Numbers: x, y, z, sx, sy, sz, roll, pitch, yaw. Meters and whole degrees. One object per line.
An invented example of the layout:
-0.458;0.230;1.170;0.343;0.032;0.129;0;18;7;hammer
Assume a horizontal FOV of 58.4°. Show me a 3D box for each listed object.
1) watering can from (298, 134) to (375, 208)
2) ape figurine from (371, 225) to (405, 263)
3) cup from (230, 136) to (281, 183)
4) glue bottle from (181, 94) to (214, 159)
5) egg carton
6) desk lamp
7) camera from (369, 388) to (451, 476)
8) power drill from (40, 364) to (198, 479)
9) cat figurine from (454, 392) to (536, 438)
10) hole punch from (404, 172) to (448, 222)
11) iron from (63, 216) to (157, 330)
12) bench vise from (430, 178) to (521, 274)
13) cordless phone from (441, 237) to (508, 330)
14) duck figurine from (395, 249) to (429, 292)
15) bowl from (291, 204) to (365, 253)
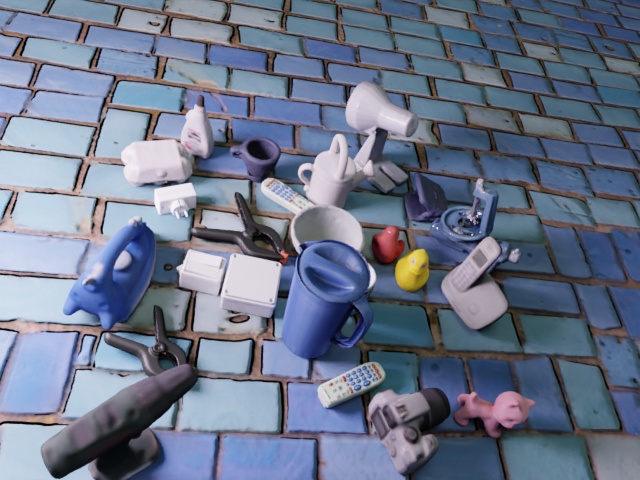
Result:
0.041;-0.164;1.339;0.173;0.194;0.100;-17;58;-27;watering can
0.158;0.003;1.306;0.077;0.092;0.076;28;50;7;ape figurine
-0.157;-0.184;1.363;0.118;0.095;0.091;3;52;-14;cup
-0.285;-0.271;1.344;0.078;0.173;0.037;21;50;2;glue bottle
-0.372;-0.174;1.309;0.151;0.069;0.107;-9;55;-22;egg carton
0.154;-0.265;1.440;0.203;0.213;0.118;42;53;18;desk lamp
0.180;0.329;1.045;0.137;0.101;0.143;-13;57;-25;camera
-0.294;0.289;0.869;0.230;0.208;0.075;-26;63;-31;power drill
0.336;0.319;1.087;0.128;0.118;0.067;19;50;0;cat figurine
0.271;-0.107;1.427;0.101;0.091;0.108;4;51;-13;hole punch
-0.382;0.034;1.092;0.118;0.141;0.258;20;50;0;iron
0.379;-0.037;1.318;0.207;0.220;0.121;21;50;1;bench vise
0.352;0.092;1.229;0.094;0.185;0.147;-18;59;-27;cordless phone
0.216;0.054;1.286;0.077;0.086;0.105;24;50;4;duck figurine
0.012;0.005;1.273;0.167;0.075;0.167;8;51;-10;bowl
